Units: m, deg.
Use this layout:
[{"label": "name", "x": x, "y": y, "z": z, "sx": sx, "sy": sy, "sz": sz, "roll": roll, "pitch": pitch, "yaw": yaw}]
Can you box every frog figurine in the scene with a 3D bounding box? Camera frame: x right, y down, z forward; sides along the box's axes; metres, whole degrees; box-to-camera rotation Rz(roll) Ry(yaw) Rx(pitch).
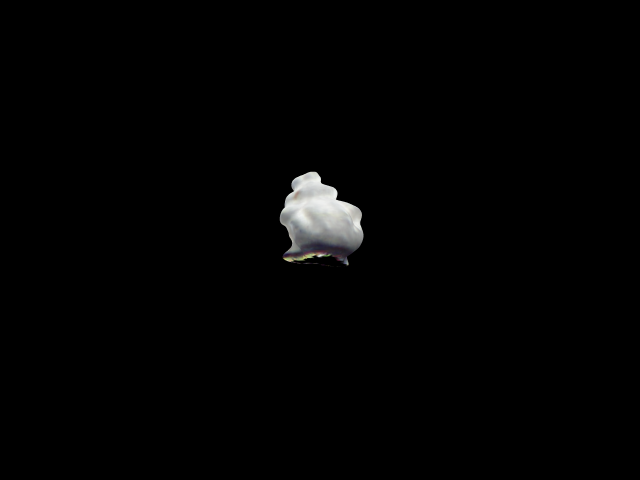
[{"label": "frog figurine", "x": 0.003, "y": -0.043, "z": 0.850, "sx": 0.137, "sy": 0.161, "sz": 0.121, "roll": 1, "pitch": -14, "yaw": -3}]
